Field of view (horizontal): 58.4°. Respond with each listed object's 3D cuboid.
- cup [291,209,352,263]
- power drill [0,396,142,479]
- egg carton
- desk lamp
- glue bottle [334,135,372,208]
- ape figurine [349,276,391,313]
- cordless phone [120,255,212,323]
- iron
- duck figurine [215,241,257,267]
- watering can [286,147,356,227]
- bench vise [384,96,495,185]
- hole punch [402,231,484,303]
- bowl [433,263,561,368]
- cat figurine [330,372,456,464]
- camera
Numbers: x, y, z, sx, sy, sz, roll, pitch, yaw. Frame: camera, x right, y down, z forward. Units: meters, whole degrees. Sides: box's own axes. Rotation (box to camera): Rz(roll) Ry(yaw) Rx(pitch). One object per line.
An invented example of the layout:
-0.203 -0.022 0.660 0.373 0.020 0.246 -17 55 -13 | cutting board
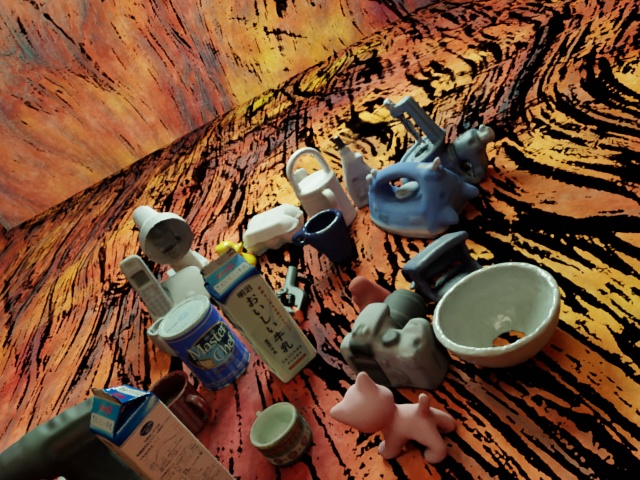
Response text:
0.011 0.004 1.151 0.117 0.095 0.091 -24 27 15 | cup
-0.343 0.337 0.825 0.230 0.209 0.075 -43 29 -21 | power drill
-0.109 -0.025 1.358 0.150 0.069 0.107 -21 28 21 | egg carton
-0.369 0.015 1.402 0.118 0.214 0.202 -40 28 -17 | desk lamp
0.077 -0.158 1.270 0.078 0.173 0.037 -29 27 6 | glue bottle
0.078 0.095 0.926 0.076 0.092 0.078 -15 31 31 | ape figurine
-0.339 0.093 1.267 0.147 0.185 0.094 -34 27 -5 | cordless phone
0.164 -0.092 1.102 0.257 0.142 0.119 3 42 49 | iron
-0.210 0.043 1.329 0.104 0.086 0.077 -23 28 16 | duck figurine
-0.011 -0.114 1.265 0.172 0.194 0.101 4 43 49 | watering can
0.231 -0.208 1.141 0.207 0.220 0.121 -23 28 17 | bench vise
0.187 0.033 0.919 0.109 0.091 0.100 -35 27 -7 | hole punch
0.238 0.110 0.750 0.167 0.075 0.167 -25 27 14 | bowl
0.083 0.209 0.696 0.127 0.118 0.067 -13 32 33 | cat figurine
0.113 0.129 0.821 0.142 0.101 0.137 -5 37 42 | camera
